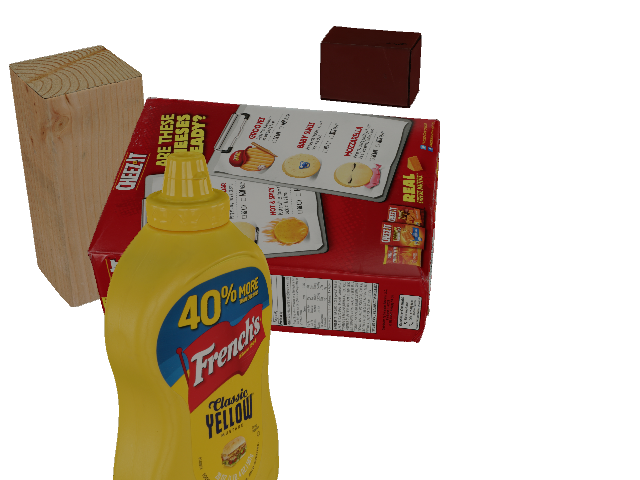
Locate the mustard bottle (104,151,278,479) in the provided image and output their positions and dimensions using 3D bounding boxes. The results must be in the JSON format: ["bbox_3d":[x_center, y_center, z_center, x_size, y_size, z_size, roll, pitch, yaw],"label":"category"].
[{"bbox_3d":[-0.064,0.050,0.538,0.058,0.192,0.096,13,21,39],"label":"mustard bottle"}]

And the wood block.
[{"bbox_3d":[-0.211,-0.057,0.962,0.090,0.206,0.090,-18,36,-28],"label":"wood block"}]

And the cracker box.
[{"bbox_3d":[-0.029,-0.017,0.725,0.214,0.072,0.164,4,44,6],"label":"cracker box"}]

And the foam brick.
[{"bbox_3d":[0.042,-0.145,0.891,0.078,0.051,0.053,8,27,13],"label":"foam brick"}]
